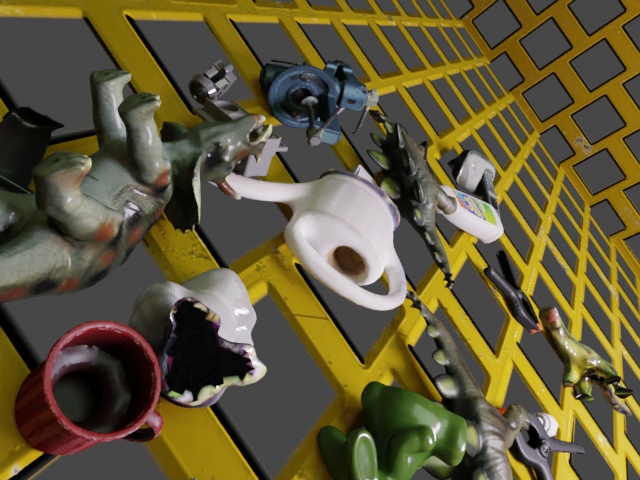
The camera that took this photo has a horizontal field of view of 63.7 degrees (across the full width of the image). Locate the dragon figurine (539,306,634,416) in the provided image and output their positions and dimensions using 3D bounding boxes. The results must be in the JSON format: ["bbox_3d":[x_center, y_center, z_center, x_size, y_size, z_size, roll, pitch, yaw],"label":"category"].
[{"bbox_3d":[0.663,0.286,1.309,0.404,0.121,0.249,39,28,-37],"label":"dragon figurine"}]

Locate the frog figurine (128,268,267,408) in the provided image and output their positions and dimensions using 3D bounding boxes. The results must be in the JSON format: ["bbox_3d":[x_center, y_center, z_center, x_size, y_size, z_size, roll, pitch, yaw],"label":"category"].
[{"bbox_3d":[-0.129,0.089,0.536,0.136,0.122,0.161,29,6,-22],"label":"frog figurine"}]

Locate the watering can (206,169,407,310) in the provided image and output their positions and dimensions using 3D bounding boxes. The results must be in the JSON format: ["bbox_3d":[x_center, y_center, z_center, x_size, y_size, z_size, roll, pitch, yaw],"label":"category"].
[{"bbox_3d":[0.002,-0.039,0.779,0.346,0.102,0.229,39,36,-7],"label":"watering can"}]
